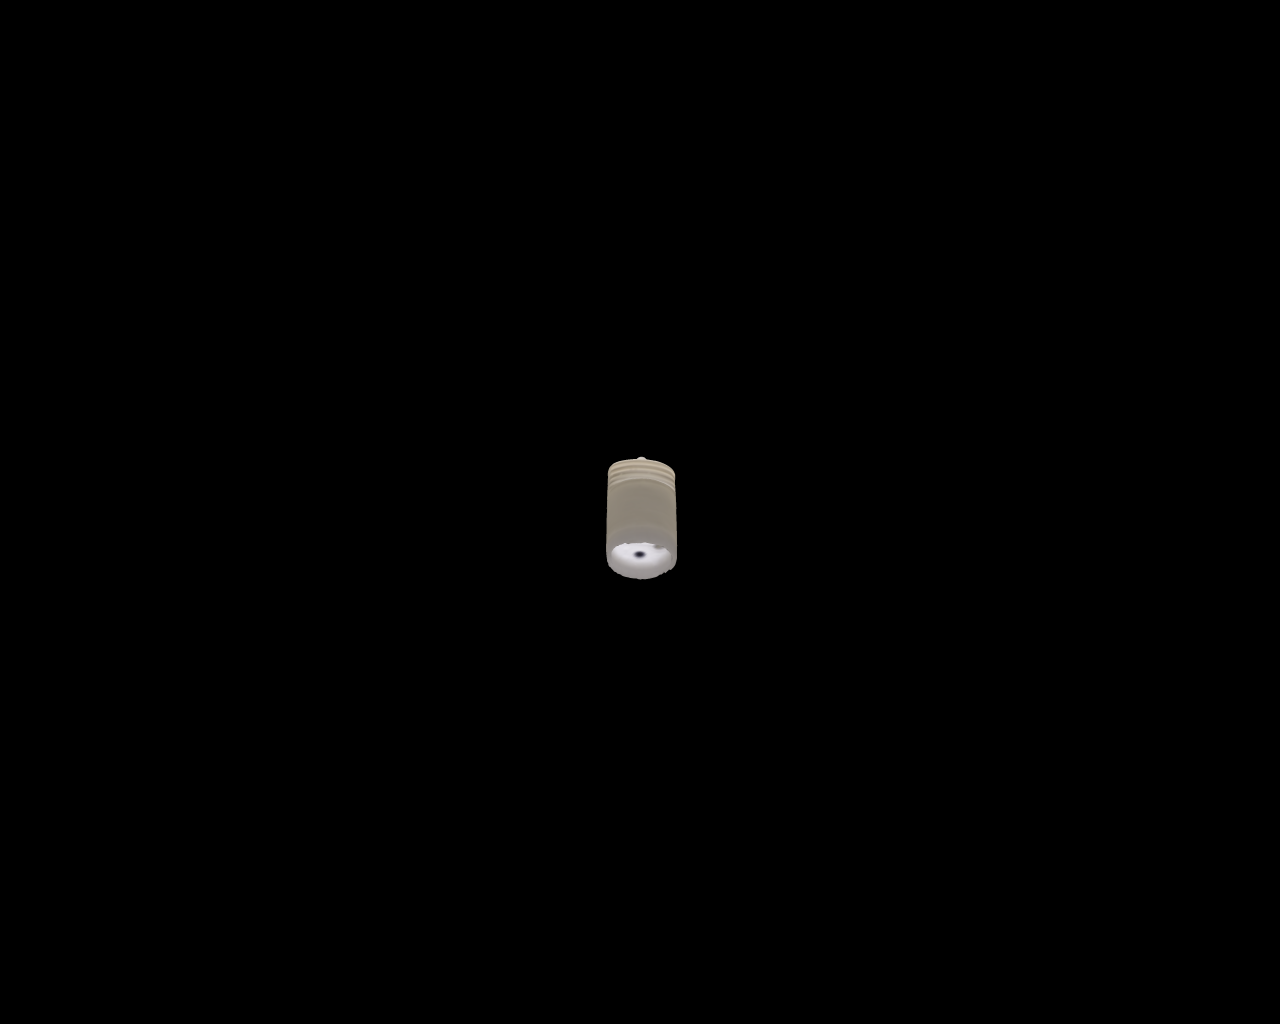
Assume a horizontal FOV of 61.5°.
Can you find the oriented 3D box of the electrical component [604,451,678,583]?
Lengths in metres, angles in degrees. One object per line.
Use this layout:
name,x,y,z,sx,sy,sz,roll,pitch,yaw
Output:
electrical component,0.001,-0.003,0.650,0.043,0.081,0.043,0,-36,0
